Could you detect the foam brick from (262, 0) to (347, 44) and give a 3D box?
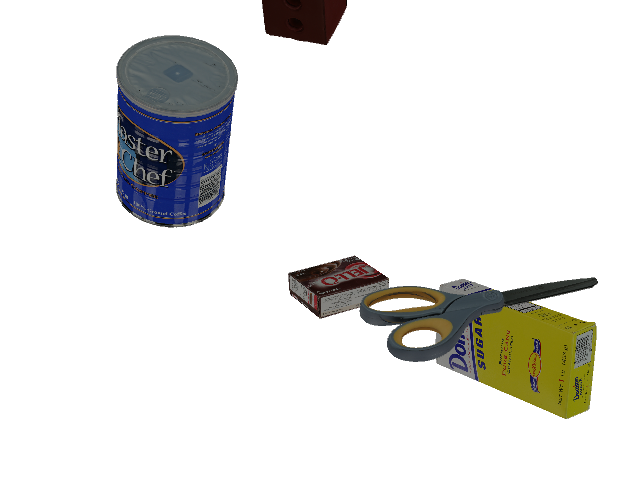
[{"bbox_3d":[-0.013,-0.196,0.806,0.053,0.051,0.078,13,-35,14],"label":"foam brick"}]

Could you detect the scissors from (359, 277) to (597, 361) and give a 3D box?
[{"bbox_3d":[0.133,0.061,0.860,0.201,0.016,0.096,-2,34,1],"label":"scissors"}]

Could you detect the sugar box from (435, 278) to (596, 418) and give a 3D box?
[{"bbox_3d":[0.194,0.107,1.089,0.048,0.093,0.177,-12,20,-41],"label":"sugar box"}]

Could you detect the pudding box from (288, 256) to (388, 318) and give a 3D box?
[{"bbox_3d":[0.025,0.063,1.469,0.113,0.039,0.090,-16,26,-25],"label":"pudding box"}]

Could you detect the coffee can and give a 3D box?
[{"bbox_3d":[-0.131,-0.096,0.954,0.102,0.103,0.140,0,-42,-11],"label":"coffee can"}]
